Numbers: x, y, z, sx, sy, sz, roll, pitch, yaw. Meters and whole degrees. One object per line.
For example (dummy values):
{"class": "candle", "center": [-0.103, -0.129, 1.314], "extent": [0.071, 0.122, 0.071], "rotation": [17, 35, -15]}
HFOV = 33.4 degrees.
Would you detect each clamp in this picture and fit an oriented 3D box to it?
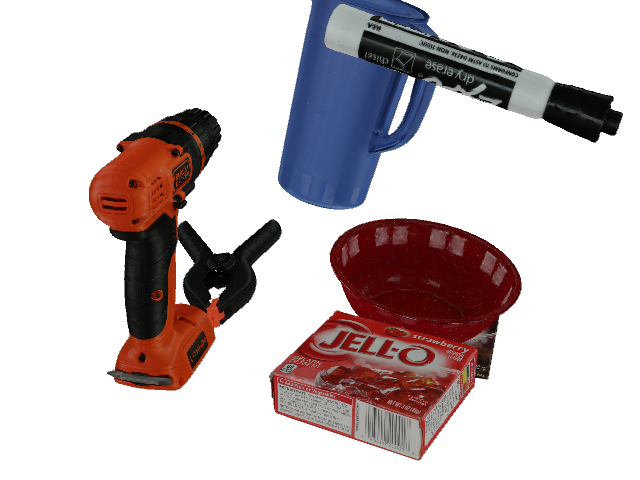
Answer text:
{"class": "clamp", "center": [-0.098, 0.028, 1.179], "extent": [0.120, 0.039, 0.171], "rotation": [-11, 40, 1]}

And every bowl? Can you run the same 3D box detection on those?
{"class": "bowl", "center": [0.085, 0.044, 0.902], "extent": [0.162, 0.055, 0.162], "rotation": [6, 30, -3]}

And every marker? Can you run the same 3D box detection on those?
{"class": "marker", "center": [0.060, -0.066, 0.423], "extent": [0.121, 0.020, 0.020], "rotation": [22, 5, 13]}

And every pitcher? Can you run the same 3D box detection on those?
{"class": "pitcher", "center": [0.037, -0.159, 1.216], "extent": [0.145, 0.243, 0.149], "rotation": [11, 22, -11]}

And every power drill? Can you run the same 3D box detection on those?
{"class": "power drill", "center": [-0.116, 0.004, 0.809], "extent": [0.057, 0.188, 0.184], "rotation": [5, 23, 14]}

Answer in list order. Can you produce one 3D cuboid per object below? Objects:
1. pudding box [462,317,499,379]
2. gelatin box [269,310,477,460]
{"class": "pudding box", "center": [0.134, 0.096, 1.157], "extent": [0.113, 0.090, 0.039], "rotation": [8, 23, 4]}
{"class": "gelatin box", "center": [0.029, 0.074, 0.570], "extent": [0.089, 0.030, 0.073], "rotation": [14, 31, 27]}
